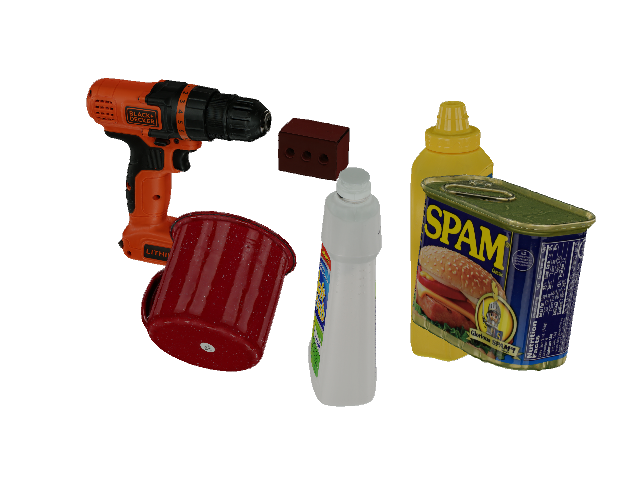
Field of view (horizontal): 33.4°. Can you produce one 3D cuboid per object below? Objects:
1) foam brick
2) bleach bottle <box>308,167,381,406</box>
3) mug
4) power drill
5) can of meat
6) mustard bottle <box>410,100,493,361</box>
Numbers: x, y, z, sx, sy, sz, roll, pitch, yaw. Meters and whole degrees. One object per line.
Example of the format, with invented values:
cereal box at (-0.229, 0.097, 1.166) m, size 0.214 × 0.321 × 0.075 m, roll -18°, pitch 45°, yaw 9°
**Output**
foam brick at (-0.008, -0.112, 1.302) m, size 0.078 × 0.053 × 0.051 m, roll 11°, pitch 31°, yaw 17°
bleach bottle at (0.026, 0.039, 1.022) m, size 0.068 × 0.251 × 0.102 m, roll -2°, pitch 37°, yaw -5°
mug at (-0.081, 0.039, 0.744) m, size 0.117 × 0.081 × 0.093 m, roll -6°, pitch -35°, yaw 34°
power drill at (-0.133, -0.064, 1.039) m, size 0.185 × 0.188 × 0.057 m, roll 10°, pitch 30°, yaw 18°
can of meat at (0.097, 0.016, 0.592) m, size 0.057 × 0.084 × 0.102 m, roll -6°, pitch 20°, yaw -32°
mustard bottle at (0.101, -0.011, 0.818) m, size 0.058 × 0.192 × 0.096 m, roll 9°, pitch 23°, yaw 30°
